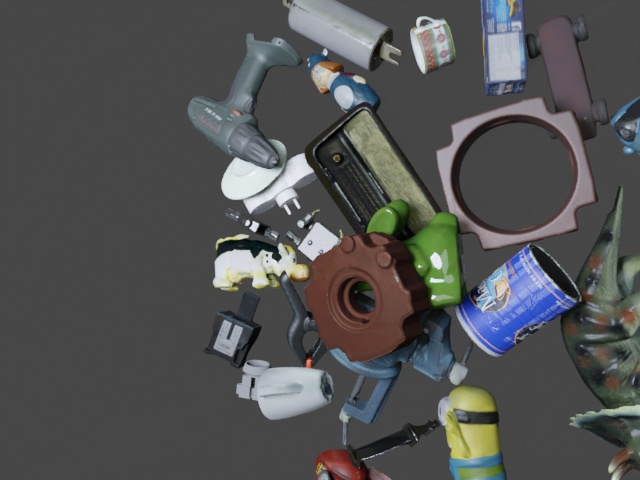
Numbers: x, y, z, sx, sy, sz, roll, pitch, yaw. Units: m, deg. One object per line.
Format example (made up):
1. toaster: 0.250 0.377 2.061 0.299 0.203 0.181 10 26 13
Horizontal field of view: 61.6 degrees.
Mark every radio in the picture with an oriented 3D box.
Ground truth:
1. radio: 0.084 -0.086 0.850 0.131 0.073 0.229 -34 89 9

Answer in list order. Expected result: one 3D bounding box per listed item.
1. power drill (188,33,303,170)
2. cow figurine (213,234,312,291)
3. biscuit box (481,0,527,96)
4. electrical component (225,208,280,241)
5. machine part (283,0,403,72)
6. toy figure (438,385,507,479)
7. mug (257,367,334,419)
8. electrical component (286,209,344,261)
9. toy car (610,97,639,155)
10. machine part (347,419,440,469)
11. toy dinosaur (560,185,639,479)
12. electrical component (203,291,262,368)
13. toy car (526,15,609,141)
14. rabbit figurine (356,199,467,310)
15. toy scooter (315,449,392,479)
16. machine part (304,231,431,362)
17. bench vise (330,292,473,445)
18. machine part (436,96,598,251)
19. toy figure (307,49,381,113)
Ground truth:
1. power drill: -0.111 -0.236 0.911 0.232 0.086 0.207 26 91 35
2. cow figurine: -0.097 0.035 0.908 0.167 0.068 0.098 -5 77 12
3. biscuit box: 0.290 -0.336 0.852 0.059 0.062 0.202 -2 83 14
4. electrical component: -0.114 -0.026 0.917 0.094 0.063 0.021 29 91 13
5. machine part: 0.034 -0.356 0.909 0.243 0.079 0.079 32 92 15
6. toy figure: 0.231 0.307 0.794 0.089 0.082 0.180 -11 74 -7
7. mug: -0.039 0.233 0.842 0.107 0.109 0.081 -15 61 23
8. electrical component: -0.001 -0.001 0.897 0.078 0.045 0.102 -46 76 4
9. toy car: 0.505 -0.147 0.757 0.109 0.162 0.102 -36 122 1
10. machine part: 0.109 0.304 0.808 0.139 0.084 0.039 -17 72 -11
11. toy dinosaur: 0.414 0.142 0.753 0.192 0.131 0.405 -20 74 10
12. electrical component: -0.140 0.149 0.915 0.075 0.047 0.119 25 92 14
13. toy car: 0.380 -0.246 0.826 0.089 0.053 0.202 -15 82 27
14. rabbit figurine: 0.114 0.026 0.767 0.170 0.121 0.159 -7 99 20
15. toy scooter: 0.065 0.385 0.798 0.184 0.135 0.075 28 93 16
16. machine part: 0.058 0.078 0.728 0.180 0.056 0.179 4 97 36
17. bench vise: 0.100 0.194 0.822 0.224 0.129 0.240 23 111 7
18. machine part: 0.288 -0.095 0.799 0.201 0.087 0.201 -15 90 23
19. toy figure: 0.033 -0.264 0.907 0.154 0.058 0.064 40 105 13
